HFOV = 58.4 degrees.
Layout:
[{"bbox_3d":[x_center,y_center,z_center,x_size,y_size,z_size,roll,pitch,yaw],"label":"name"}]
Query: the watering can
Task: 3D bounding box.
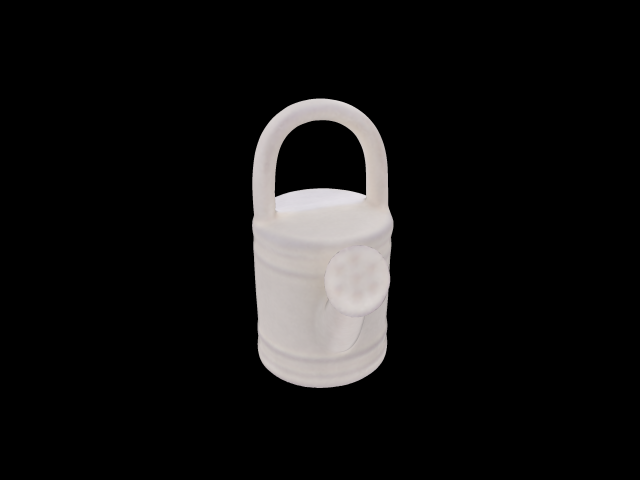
[{"bbox_3d":[0.006,0.001,0.401,0.101,0.194,0.172,-17,31,-31],"label":"watering can"}]
